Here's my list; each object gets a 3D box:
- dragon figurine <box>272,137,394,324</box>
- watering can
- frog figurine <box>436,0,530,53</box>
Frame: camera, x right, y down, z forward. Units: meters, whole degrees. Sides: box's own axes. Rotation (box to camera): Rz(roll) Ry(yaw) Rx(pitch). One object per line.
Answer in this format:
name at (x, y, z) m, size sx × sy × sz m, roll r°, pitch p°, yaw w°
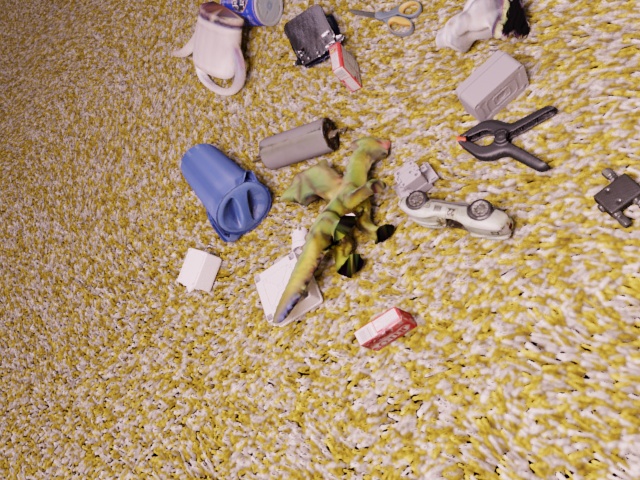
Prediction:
dragon figurine at (0.003, -0.051, 1.017) m, size 0.411 × 0.120 × 0.247 m, roll -44°, pitch 43°, yaw -2°
watering can at (-0.302, -0.529, 1.387) m, size 0.352 × 0.105 × 0.219 m, roll 40°, pitch 128°, yaw 33°
frog figurine at (0.300, -0.424, 0.987) m, size 0.139 × 0.120 × 0.160 m, roll -40°, pitch 37°, yaw -27°
